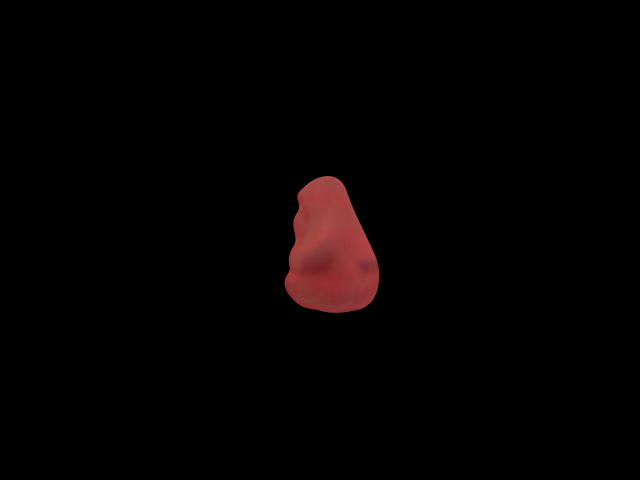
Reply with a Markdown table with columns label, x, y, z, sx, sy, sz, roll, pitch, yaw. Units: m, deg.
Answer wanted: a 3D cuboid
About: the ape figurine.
| label | x | y | z | sx | sy | sz | roll | pitch | yaw |
| --- | --- | --- | --- | --- | --- | --- | --- | --- | --- |
| ape figurine | 0.004 | 0.001 | 0.400 | 0.075 | 0.092 | 0.078 | 6 | 10 | 32 |
